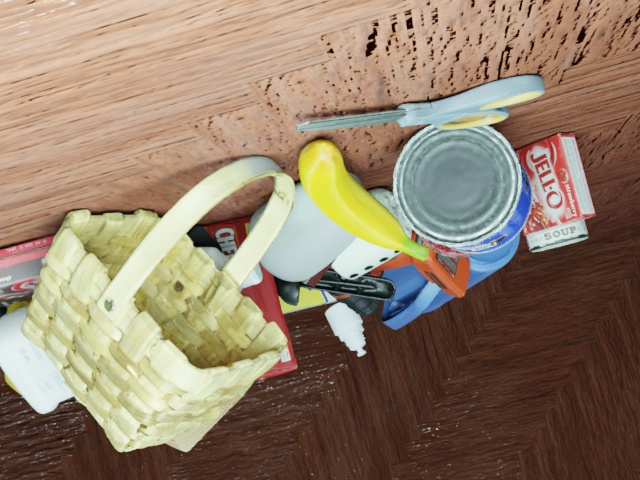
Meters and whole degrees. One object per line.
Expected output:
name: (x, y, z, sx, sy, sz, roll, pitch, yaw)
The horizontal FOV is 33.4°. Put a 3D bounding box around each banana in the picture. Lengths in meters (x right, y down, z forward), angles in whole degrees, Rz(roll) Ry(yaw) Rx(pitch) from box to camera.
banana: (0.025, -0.037, 0.861, 0.070, 0.037, 0.197, 7, 162, 33)

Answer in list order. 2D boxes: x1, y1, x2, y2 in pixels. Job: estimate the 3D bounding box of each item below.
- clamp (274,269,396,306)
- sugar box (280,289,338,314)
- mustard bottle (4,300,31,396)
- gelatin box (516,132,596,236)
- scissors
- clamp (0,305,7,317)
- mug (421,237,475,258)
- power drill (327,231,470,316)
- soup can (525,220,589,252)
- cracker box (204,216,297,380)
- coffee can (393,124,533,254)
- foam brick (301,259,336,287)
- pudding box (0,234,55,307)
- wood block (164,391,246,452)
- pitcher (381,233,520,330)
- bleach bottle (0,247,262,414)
clamp: (-0.030, 0.039, 1.196, 0.164, 0.036, 0.210, 3, -171, -40)
sugar box: (-0.048, 0.049, 1.379, 0.176, 0.093, 0.048, -14, 174, -11)
mustard bottle: (-0.305, 0.093, 1.171, 0.096, 0.058, 0.192, -45, 165, -33)
gelatin box: (0.231, -0.056, 1.079, 0.030, 0.089, 0.073, -6, 170, -43)
scissors: (0.083, -0.094, 0.746, 0.096, 0.016, 0.201, -21, 171, 41)
clamp: (-0.377, 0.071, 1.087, 0.120, 0.039, 0.172, -17, 172, -21)
mug: (0.136, -0.039, 1.095, 0.117, 0.093, 0.081, 22, 168, 1)
power drill: (0.079, 0.037, 1.271, 0.188, 0.057, 0.184, -6, 148, 32)
soup can: (0.253, -0.043, 1.185, 0.068, 0.102, 0.068, -13, 174, -2)
cracker box: (-0.117, 0.079, 1.156, 0.072, 0.164, 0.214, -13, 174, -28)
coffee can: (0.124, -0.042, 0.905, 0.103, 0.103, 0.140, -16, 173, 13)
foam brick: (-0.007, 0.001, 1.063, 0.078, 0.053, 0.051, -54, 169, 0)
pudding box: (-0.253, 0.026, 0.956, 0.090, 0.039, 0.113, -14, 175, -8)
wood block: (-0.184, 0.132, 1.090, 0.090, 0.091, 0.207, -44, -149, -27)
pitcher: (0.157, 0.021, 1.389, 0.144, 0.149, 0.243, -11, 170, -18)
bleach bottle: (-0.168, 0.073, 0.980, 0.251, 0.102, 0.068, -21, -148, 12)
